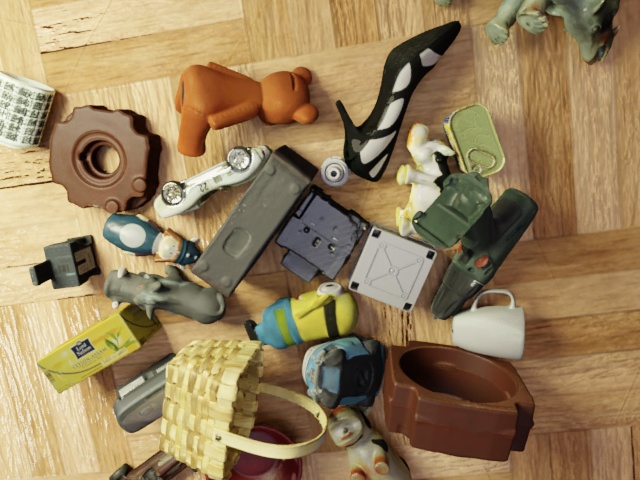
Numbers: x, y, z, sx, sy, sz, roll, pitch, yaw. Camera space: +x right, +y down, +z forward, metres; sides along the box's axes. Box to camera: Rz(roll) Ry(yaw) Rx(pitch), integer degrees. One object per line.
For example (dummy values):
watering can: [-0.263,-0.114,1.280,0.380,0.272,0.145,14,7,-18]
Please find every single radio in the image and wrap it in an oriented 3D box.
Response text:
radio: [-0.097,-0.029,0.809,0.073,0.131,0.229,34,102,-4]

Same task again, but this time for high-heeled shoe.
high-heeled shoe: [0.131,-0.200,0.797,0.249,0.086,0.145,-35,120,0]

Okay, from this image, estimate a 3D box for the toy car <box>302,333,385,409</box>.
toy car: [0.026,0.206,0.853,0.103,0.161,0.109,5,91,44]

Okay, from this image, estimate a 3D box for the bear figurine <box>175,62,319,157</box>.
bear figurine: [-0.110,-0.200,0.801,0.196,0.132,0.120,-2,65,-24]

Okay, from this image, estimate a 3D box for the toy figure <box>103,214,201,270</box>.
toy figure: [-0.269,0.005,0.867,0.154,0.058,0.064,20,117,-3]

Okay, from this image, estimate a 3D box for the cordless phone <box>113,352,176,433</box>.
cordless phone: [-0.242,0.297,0.896,0.146,0.089,0.184,-33,108,-20]

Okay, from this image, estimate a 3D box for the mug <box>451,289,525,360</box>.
mug: [0.261,0.130,0.838,0.107,0.081,0.109,0,105,14]

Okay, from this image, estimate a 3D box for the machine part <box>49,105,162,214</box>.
machine part: [-0.339,-0.128,0.849,0.179,0.056,0.179,1,100,5]

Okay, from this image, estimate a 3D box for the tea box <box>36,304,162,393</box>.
tea box: [-0.361,0.171,0.886,0.170,0.098,0.068,-31,97,8]

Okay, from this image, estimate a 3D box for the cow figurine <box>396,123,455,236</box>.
cow figurine: [0.168,-0.089,0.809,0.098,0.068,0.167,4,105,-2]

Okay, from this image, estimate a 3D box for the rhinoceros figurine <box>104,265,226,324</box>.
rhinoceros figurine: [-0.244,0.091,0.856,0.190,0.112,0.073,15,104,-7]

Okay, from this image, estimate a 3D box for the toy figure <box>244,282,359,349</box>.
toy figure: [-0.027,0.128,0.861,0.180,0.082,0.089,-22,109,4]

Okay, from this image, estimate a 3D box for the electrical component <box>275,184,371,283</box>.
electrical component: [-0.002,-0.003,0.845,0.115,0.058,0.134,33,101,0]

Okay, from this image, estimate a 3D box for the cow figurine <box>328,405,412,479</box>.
cow figurine: [0.081,0.344,0.883,0.085,0.127,0.194,-33,111,10]

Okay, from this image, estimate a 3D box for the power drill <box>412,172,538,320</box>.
power drill: [0.211,0.008,0.770,0.232,0.086,0.207,-50,137,5]

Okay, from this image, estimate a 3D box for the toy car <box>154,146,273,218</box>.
toy car: [-0.163,-0.092,0.832,0.202,0.073,0.056,-25,95,9]

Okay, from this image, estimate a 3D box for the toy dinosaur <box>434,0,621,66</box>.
toy dinosaur: [0.254,-0.394,0.726,0.405,0.131,0.192,41,84,4]

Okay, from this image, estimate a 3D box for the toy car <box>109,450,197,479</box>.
toy car: [-0.283,0.403,0.948,0.202,0.053,0.089,-37,93,11]

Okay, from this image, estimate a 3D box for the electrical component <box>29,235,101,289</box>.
electrical component: [-0.404,0.038,0.854,0.048,0.119,0.074,-8,97,6]

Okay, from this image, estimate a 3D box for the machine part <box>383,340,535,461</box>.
machine part: [0.197,0.232,0.800,0.202,0.201,0.087,9,104,2]
